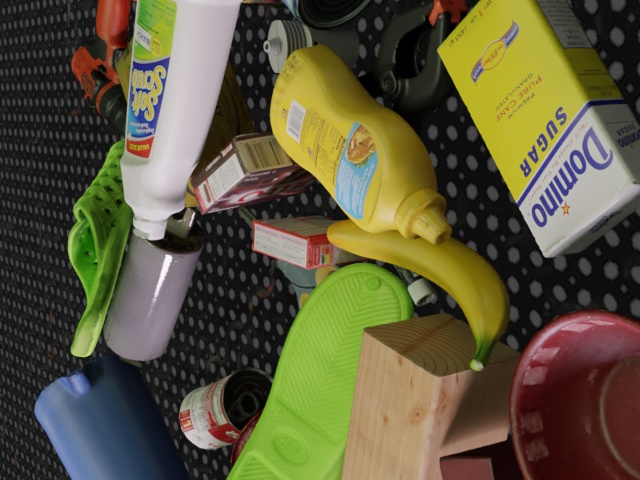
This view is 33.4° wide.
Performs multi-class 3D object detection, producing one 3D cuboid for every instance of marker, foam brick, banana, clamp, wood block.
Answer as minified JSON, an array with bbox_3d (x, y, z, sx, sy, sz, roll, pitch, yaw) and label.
[{"bbox_3d":[0.060,0.000,0.883,0.020,0.020,0.121,-55,52,42],"label":"marker"},{"bbox_3d":[0.134,0.173,0.760,0.053,0.078,0.051,-16,81,54],"label":"foam brick"},{"bbox_3d":[0.083,0.022,0.815,0.198,0.069,0.037,41,149,45],"label":"banana"},{"bbox_3d":[0.069,-0.112,0.839,0.120,0.039,0.172,58,142,15],"label":"clamp"},{"bbox_3d":[0.078,0.172,0.826,0.090,0.090,0.206,29,119,48],"label":"wood block"}]

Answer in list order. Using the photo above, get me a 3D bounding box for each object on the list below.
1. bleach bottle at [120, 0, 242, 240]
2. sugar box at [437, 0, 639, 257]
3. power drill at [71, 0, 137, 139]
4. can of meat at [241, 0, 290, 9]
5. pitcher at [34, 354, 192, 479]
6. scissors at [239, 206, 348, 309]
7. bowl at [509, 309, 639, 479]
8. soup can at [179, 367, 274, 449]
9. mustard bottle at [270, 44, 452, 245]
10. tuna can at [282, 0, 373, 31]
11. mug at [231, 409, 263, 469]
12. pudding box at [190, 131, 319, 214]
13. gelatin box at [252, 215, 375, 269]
[{"bbox_3d":[-0.129,-0.115,0.934,0.103,0.067,0.251,36,123,44],"label":"bleach bottle"},{"bbox_3d":[0.153,-0.087,0.720,0.093,0.048,0.176,-48,56,47],"label":"sugar box"},{"bbox_3d":[-0.222,-0.223,1.203,0.185,0.057,0.188,48,131,39],"label":"power drill"},{"bbox_3d":[-0.052,-0.235,0.945,0.102,0.083,0.057,14,107,52],"label":"can of meat"},{"bbox_3d":[-0.220,0.267,1.235,0.145,0.149,0.243,-51,57,26],"label":"pitcher"},{"bbox_3d":[-0.018,0.016,0.996,0.202,0.016,0.096,61,137,28],"label":"scissors"},{"bbox_3d":[0.198,0.121,0.682,0.162,0.055,0.162,12,105,53],"label":"bowl"},{"bbox_3d":[-0.092,0.172,1.078,0.102,0.068,0.068,-29,72,52],"label":"soup can"},{"bbox_3d":[0.035,-0.062,0.821,0.192,0.058,0.096,48,140,33],"label":"mustard bottle"},{"bbox_3d":[0.009,-0.212,0.863,0.034,0.085,0.086,56,136,30],"label":"tuna can"},{"bbox_3d":[-0.015,0.194,0.967,0.082,0.093,0.117,36,104,40],"label":"mug"},{"bbox_3d":[-0.044,-0.063,0.938,0.090,0.113,0.039,-36,70,51],"label":"pudding box"},{"bbox_3d":[-0.006,0.001,0.928,0.089,0.073,0.030,16,108,52],"label":"gelatin box"}]
